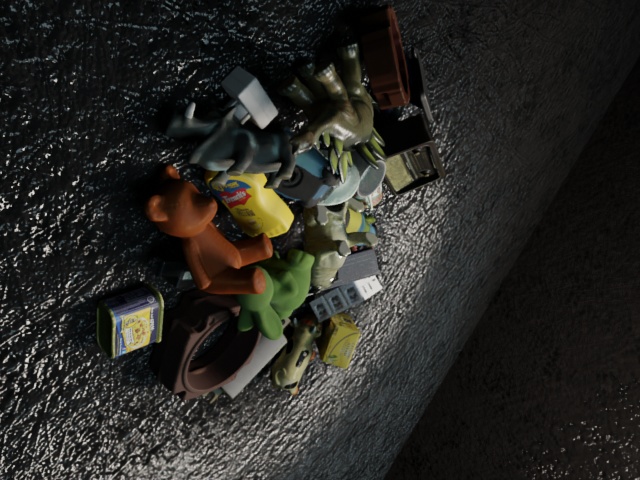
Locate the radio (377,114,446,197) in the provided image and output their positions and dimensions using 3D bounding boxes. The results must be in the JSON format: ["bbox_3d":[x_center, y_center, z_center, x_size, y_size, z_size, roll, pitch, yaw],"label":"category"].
[{"bbox_3d":[0.191,-0.177,1.160,0.131,0.073,0.229,-19,162,14],"label":"radio"}]

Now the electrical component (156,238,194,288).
[{"bbox_3d":[-0.224,0.038,0.873,0.119,0.048,0.074,-1,119,-54],"label":"electrical component"}]

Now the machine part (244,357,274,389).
[{"bbox_3d":[-0.143,0.287,1.233,0.139,0.039,0.084,-36,156,-53],"label":"machine part"}]

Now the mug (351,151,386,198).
[{"bbox_3d":[0.055,-0.136,1.048,0.109,0.107,0.080,-33,143,-28],"label":"mug"}]

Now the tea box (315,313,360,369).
[{"bbox_3d":[0.040,0.239,1.329,0.170,0.068,0.098,-129,-121,-80],"label":"tea box"}]

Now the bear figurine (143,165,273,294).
[{"bbox_3d":[-0.162,-0.015,0.790,0.120,0.132,0.195,-83,160,-52],"label":"bear figurine"}]

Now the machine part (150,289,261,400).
[{"bbox_3d":[-0.204,0.189,1.011,0.201,0.087,0.200,-8,126,-50],"label":"machine part"}]

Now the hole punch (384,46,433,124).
[{"bbox_3d":[0.174,-0.305,1.091,0.142,0.092,0.116,38,47,-60],"label":"hole punch"}]

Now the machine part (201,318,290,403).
[{"bbox_3d":[-0.154,0.252,1.151,0.243,0.079,0.079,-44,148,-20],"label":"machine part"}]

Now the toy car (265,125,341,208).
[{"bbox_3d":[-0.044,-0.132,0.900,0.161,0.103,0.109,23,133,-21],"label":"toy car"}]

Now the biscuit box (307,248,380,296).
[{"bbox_3d":[0.025,0.069,1.154,0.203,0.059,0.062,-14,94,-15],"label":"biscuit box"}]

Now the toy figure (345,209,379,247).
[{"bbox_3d":[0.058,-0.038,1.132,0.180,0.089,0.082,31,89,-38],"label":"toy figure"}]

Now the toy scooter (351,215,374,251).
[{"bbox_3d":[0.078,0.010,1.256,0.184,0.075,0.135,-17,130,-51],"label":"toy scooter"}]

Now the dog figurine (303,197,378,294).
[{"bbox_3d":[-0.004,-0.001,1.037,0.121,0.172,0.190,-5,158,-36],"label":"dog figurine"}]

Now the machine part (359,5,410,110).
[{"bbox_3d":[0.112,-0.310,0.920,0.179,0.056,0.179,-11,90,-73],"label":"machine part"}]

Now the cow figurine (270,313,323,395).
[{"bbox_3d":[-0.055,0.264,1.291,0.195,0.086,0.127,-61,164,-20],"label":"cow figurine"}]

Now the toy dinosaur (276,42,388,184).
[{"bbox_3d":[0.040,-0.209,0.882,0.198,0.105,0.471,67,26,-21],"label":"toy dinosaur"}]

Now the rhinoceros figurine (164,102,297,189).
[{"bbox_3d":[-0.120,-0.134,0.751,0.190,0.073,0.112,9,78,-23],"label":"rhinoceros figurine"}]

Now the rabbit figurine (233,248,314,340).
[{"bbox_3d":[-0.102,0.086,0.934,0.170,0.121,0.159,5,96,-66],"label":"rabbit figurine"}]
